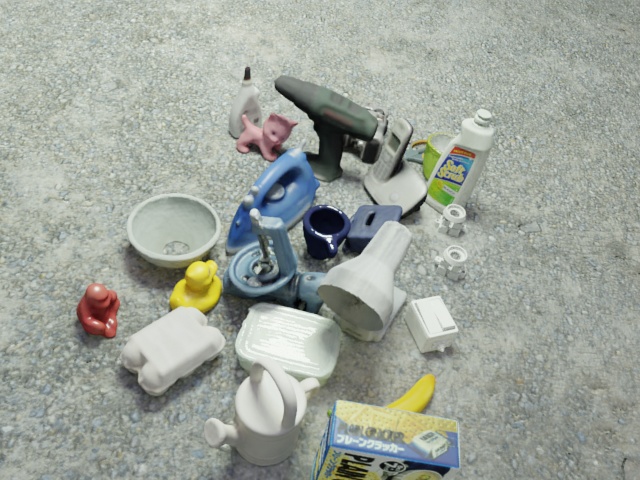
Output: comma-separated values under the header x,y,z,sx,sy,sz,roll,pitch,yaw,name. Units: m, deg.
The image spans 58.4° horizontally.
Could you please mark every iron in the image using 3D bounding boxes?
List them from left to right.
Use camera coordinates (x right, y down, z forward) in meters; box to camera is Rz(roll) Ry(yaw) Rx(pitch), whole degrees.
x,y,z,sx,sy,sz,roll,pitch,yaw,name
-0.099,-0.091,1.127,0.118,0.141,0.259,29,50,15,iron

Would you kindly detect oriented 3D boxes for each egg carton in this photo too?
x,y,z,sx,sy,sz,roll,pitch,yaw,name
-0.233,0.174,0.912,0.107,0.069,0.151,40,53,23,egg carton

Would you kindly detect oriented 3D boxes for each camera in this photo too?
x,y,z,sx,sy,sz,roll,pitch,yaw,name
0.089,-0.270,1.351,0.137,0.101,0.143,12,48,0,camera

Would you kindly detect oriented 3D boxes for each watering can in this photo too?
x,y,z,sx,sy,sz,roll,pitch,yaw,name
-0.075,0.239,0.802,0.100,0.194,0.173,31,50,16,watering can

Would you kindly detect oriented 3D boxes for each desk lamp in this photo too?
x,y,z,sx,sy,sz,roll,pitch,yaw,name
0.083,0.079,0.963,0.117,0.213,0.203,28,50,14,desk lamp

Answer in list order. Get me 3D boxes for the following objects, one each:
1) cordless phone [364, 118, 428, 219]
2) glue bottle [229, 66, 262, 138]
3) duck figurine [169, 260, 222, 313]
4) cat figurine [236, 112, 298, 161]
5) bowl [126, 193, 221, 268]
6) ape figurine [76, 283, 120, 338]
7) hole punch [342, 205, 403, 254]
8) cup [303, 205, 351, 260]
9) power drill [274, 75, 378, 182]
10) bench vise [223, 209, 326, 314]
x,y,z,sx,sy,sz,roll,pitch,yaw,name
0.172,-0.150,1.204,0.094,0.185,0.147,-20,56,-26,cordless phone
-0.165,-0.313,1.289,0.078,0.173,0.037,-25,57,-29,glue bottle
-0.215,0.077,0.991,0.077,0.086,0.105,34,51,18,duck figurine
-0.117,-0.244,1.275,0.127,0.118,0.067,16,48,3,cat figurine
-0.269,-0.005,1.061,0.167,0.075,0.167,6,48,-6,bowl
-0.360,0.106,0.932,0.076,0.092,0.078,27,49,13,ape figurine
0.104,-0.024,1.142,0.101,0.091,0.109,20,48,7,hole punch
0.010,0.004,1.096,0.092,0.095,0.117,-4,50,-14,cup
0.003,-0.233,1.228,0.229,0.208,0.075,16,48,3,power drill
-0.058,0.034,0.970,0.207,0.220,0.121,2,48,-10,bench vise
